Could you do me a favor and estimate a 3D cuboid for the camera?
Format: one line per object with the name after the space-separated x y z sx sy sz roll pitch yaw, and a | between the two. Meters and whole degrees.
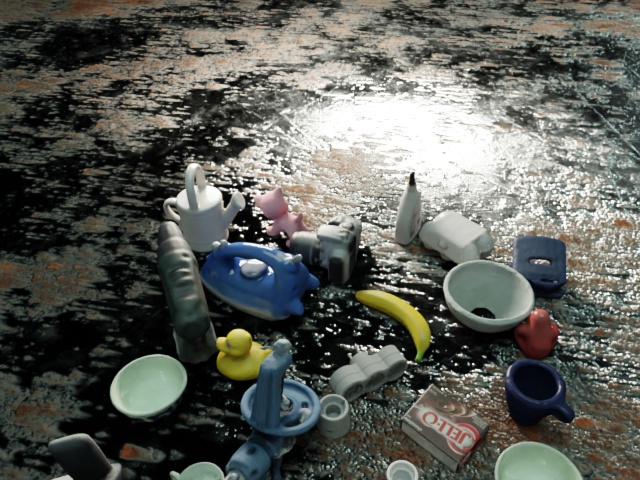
0.011 0.004 1.211 0.136 0.101 0.143 9 42 13 | camera

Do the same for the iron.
-0.136 0.057 1.124 0.257 0.141 0.119 13 43 17 | iron

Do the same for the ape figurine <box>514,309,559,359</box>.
0.390 0.160 1.024 0.077 0.092 0.076 10 42 14 | ape figurine

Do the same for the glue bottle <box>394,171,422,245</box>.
0.196 -0.076 1.243 0.037 0.173 0.078 22 46 26 | glue bottle

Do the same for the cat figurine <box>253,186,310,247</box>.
-0.085 -0.061 1.277 0.127 0.118 0.067 27 48 29 | cat figurine

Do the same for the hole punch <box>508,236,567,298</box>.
0.439 0.053 1.148 0.108 0.091 0.101 5 41 7 | hole punch

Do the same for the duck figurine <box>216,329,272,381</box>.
-0.134 0.194 1.006 0.104 0.086 0.077 3 41 5 | duck figurine

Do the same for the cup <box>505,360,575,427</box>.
0.343 0.260 0.907 0.092 0.095 0.117 -26 46 -26 | cup

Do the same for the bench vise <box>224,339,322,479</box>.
-0.065 0.261 0.823 0.121 0.220 0.207 5 41 8 | bench vise

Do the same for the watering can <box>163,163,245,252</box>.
-0.252 -0.078 1.244 0.173 0.194 0.100 -12 42 -12 | watering can

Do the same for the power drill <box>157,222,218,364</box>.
-0.238 0.108 1.015 0.076 0.209 0.229 -15 42 -15 | power drill

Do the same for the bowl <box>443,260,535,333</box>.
0.314 0.119 1.088 0.167 0.075 0.167 -1 41 1 | bowl

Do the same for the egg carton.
0.291 0.000 1.231 0.107 0.069 0.149 -31 49 -30 | egg carton

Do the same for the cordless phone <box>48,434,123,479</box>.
-0.358 0.324 0.784 0.148 0.185 0.094 -14 42 -14 | cordless phone
